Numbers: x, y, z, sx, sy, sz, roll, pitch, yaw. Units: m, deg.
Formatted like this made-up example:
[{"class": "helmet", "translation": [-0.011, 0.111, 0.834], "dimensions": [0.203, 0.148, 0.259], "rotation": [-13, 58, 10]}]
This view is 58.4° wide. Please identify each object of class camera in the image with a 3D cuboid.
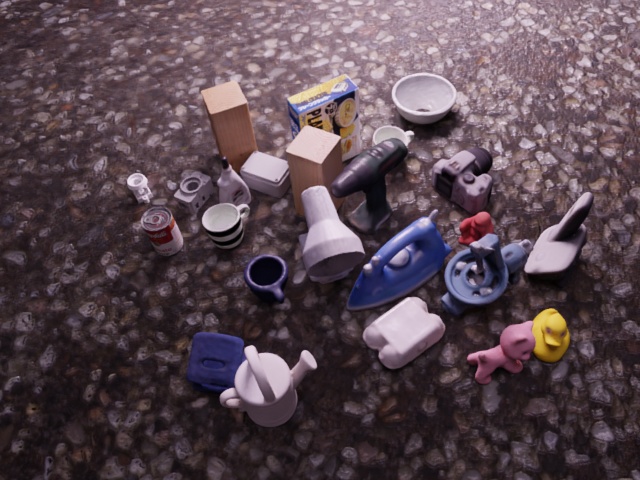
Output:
[{"class": "camera", "translation": [0.353, -0.158, 1.338], "dimensions": [0.137, 0.101, 0.142], "rotation": [-37, 59, -20]}]

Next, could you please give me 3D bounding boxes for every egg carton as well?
[{"class": "egg carton", "translation": [0.166, 0.183, 1.125], "dimensions": [0.150, 0.069, 0.107], "rotation": [-33, 58, -18]}]

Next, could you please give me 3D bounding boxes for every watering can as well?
[{"class": "watering can", "translation": [-0.093, 0.249, 1.021], "dimensions": [0.173, 0.194, 0.100], "rotation": [-39, 60, -21]}]

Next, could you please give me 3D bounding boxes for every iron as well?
[{"class": "iron", "translation": [0.155, 0.040, 1.185], "dimensions": [0.259, 0.141, 0.118], "rotation": [-35, 59, -19]}]

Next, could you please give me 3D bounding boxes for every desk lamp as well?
[{"class": "desk lamp", "translation": [0.011, 0.004, 1.178], "dimensions": [0.118, 0.214, 0.203], "rotation": [-16, 54, -6]}]

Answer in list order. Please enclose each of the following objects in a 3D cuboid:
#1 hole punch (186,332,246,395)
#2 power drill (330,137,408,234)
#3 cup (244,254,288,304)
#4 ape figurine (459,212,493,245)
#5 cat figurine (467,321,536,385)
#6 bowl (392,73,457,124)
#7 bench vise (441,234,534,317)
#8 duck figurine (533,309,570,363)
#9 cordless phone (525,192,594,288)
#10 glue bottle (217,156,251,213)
[{"class": "hole punch", "translation": [-0.196, 0.239, 1.100], "dimensions": [0.108, 0.091, 0.101], "rotation": [6, 55, 9]}, {"class": "power drill", "translation": [0.108, -0.113, 1.258], "dimensions": [0.075, 0.209, 0.230], "rotation": [31, 62, 24]}, {"class": "cup", "translation": [-0.100, 0.099, 1.191], "dimensions": [0.092, 0.095, 0.117], "rotation": [-27, 56, -14]}, {"class": "ape figurine", "translation": [0.348, -0.028, 1.250], "dimensions": [0.076, 0.092, 0.077], "rotation": [-26, 56, -14]}, {"class": "cat figurine", "translation": [0.346, 0.203, 1.066], "dimensions": [0.128, 0.118, 0.067], "rotation": [-19, 55, -9]}, {"class": "bowl", "translation": [0.271, -0.359, 1.507], "dimensions": [0.167, 0.075, 0.167], "rotation": [-2, 54, 3]}, {"class": "bench vise", "translation": [0.329, 0.037, 1.125], "dimensions": [0.121, 0.220, 0.208], "rotation": [33, 63, 25]}, {"class": "duck figurine", "translation": [0.446, 0.172, 1.101], "dimensions": [0.077, 0.086, 0.104], "rotation": [10, 56, 12]}, {"class": "cordless phone", "translation": [0.493, -0.004, 1.163], "dimensions": [0.094, 0.185, 0.148], "rotation": [23, 59, 20]}, {"class": "glue bottle", "translation": [-0.205, -0.128, 1.316], "dimensions": [0.037, 0.173, 0.078], "rotation": [29, 61, 23]}]
